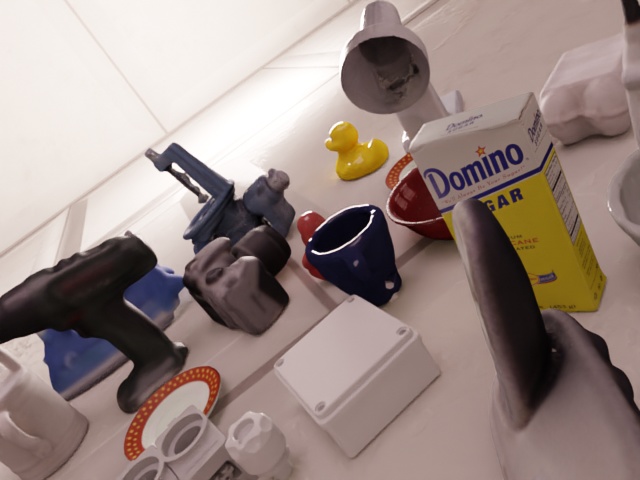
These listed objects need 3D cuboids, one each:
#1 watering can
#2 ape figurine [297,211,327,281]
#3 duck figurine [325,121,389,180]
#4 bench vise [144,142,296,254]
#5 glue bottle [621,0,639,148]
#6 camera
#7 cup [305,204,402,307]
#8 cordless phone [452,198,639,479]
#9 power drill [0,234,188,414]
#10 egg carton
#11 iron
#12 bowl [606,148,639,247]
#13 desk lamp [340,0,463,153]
[{"bbox_3d":[-0.398,0.203,0.713,0.172,0.194,0.101,-12,33,41],"label":"watering can"},{"bbox_3d":[0.006,0.002,0.693,0.078,0.092,0.076,-35,24,-1],"label":"ape figurine"},{"bbox_3d":[0.053,-0.151,0.922,0.104,0.086,0.078,-8,36,45],"label":"duck figurine"},{"bbox_3d":[-0.152,-0.080,0.887,0.207,0.220,0.121,-31,25,9],"label":"bench vise"},{"bbox_3d":[0.286,-0.134,0.491,0.037,0.173,0.078,-3,39,49],"label":"glue bottle"},{"bbox_3d":[-0.099,0.037,0.751,0.137,0.101,0.142,-46,27,-24],"label":"camera"},{"bbox_3d":[0.047,0.029,0.590,0.091,0.095,0.117,-32,25,5],"label":"cup"},{"bbox_3d":[0.115,0.077,0.308,0.094,0.185,0.147,-29,25,12],"label":"cordless phone"},{"bbox_3d":[-0.276,0.111,0.710,0.230,0.209,0.075,-43,26,-18],"label":"power drill"},{"bbox_3d":[0.317,-0.175,0.652,0.107,0.069,0.150,-7,36,46],"label":"egg carton"},{"bbox_3d":[-0.334,0.110,0.865,0.259,0.142,0.118,-43,26,-18],"label":"iron"},{"bbox_3d":[0.297,-0.025,0.398,0.167,0.075,0.167,-28,25,15],"label":"bowl"},{"bbox_3d":[0.119,-0.235,0.835,0.117,0.214,0.203,-22,27,25],"label":"desk lamp"}]
